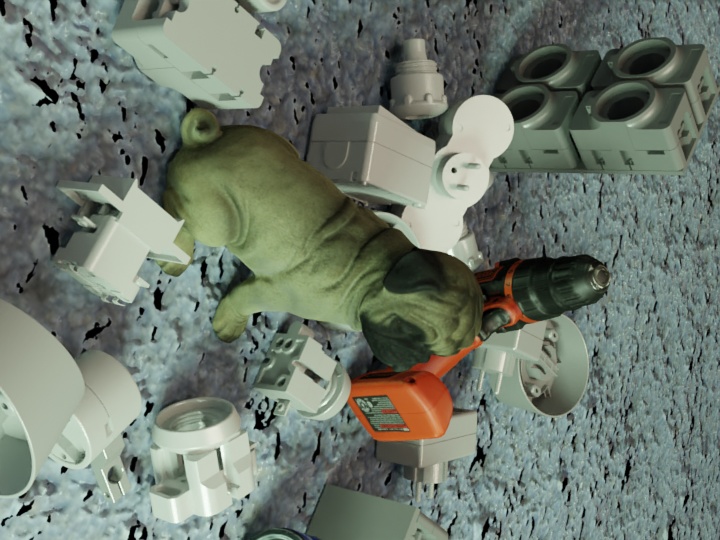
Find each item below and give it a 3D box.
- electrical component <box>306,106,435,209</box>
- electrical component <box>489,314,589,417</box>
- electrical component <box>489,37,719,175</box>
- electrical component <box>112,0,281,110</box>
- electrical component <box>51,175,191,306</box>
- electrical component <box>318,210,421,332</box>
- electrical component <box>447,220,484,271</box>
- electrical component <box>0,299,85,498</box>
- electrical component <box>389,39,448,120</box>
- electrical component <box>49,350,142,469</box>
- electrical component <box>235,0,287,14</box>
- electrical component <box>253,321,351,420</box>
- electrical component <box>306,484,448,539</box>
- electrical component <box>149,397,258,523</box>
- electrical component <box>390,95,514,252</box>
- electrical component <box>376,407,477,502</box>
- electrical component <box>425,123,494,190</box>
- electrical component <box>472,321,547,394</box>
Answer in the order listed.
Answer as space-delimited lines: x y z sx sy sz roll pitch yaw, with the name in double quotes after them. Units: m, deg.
0.013 -0.084 0.814 0.096 0.062 0.061 16 81 -51 "electrical component"
0.169 0.088 1.026 0.099 0.064 0.099 -8 100 -51 "electrical component"
0.204 -0.143 0.946 0.105 0.186 0.060 -59 135 -29 "electrical component"
-0.103 -0.142 0.668 0.089 0.056 0.050 35 67 -47 "electrical component"
-0.146 -0.017 0.640 0.081 0.042 0.063 45 62 -43 "electrical component"
0.000 0.000 0.826 0.099 0.064 0.099 -3 95 -37 "electrical component"
0.076 -0.026 0.916 0.048 0.048 0.062 -31 111 -46 "electrical component"
-0.193 0.060 0.548 0.064 0.099 0.099 -59 135 -38 "electrical component"
0.045 -0.153 0.863 0.048 0.048 0.062 -4 90 -51 "electrical component"
-0.161 0.079 0.624 0.047 0.055 0.055 -42 125 -45 "electrical component"
-0.072 -0.214 0.696 0.054 0.059 0.095 41 63 -46 "electrical component"
-0.040 0.079 0.782 0.055 0.048 0.066 39 64 -38 "electrical component"
-0.004 0.249 0.808 0.061 0.089 0.150 45 60 -44 "electrical component"
-0.103 0.119 0.697 0.078 0.058 0.057 -26 116 -47 "electrical component"
0.078 -0.075 0.854 0.052 0.074 0.138 28 89 -15 "electrical component"
0.056 0.157 0.907 0.083 0.047 0.075 -1 95 -51 "electrical component"
0.082 -0.097 0.918 0.044 0.044 0.065 -49 124 -36 "electrical component"
0.122 0.073 0.965 0.047 0.066 0.076 25 75 -49 "electrical component"
